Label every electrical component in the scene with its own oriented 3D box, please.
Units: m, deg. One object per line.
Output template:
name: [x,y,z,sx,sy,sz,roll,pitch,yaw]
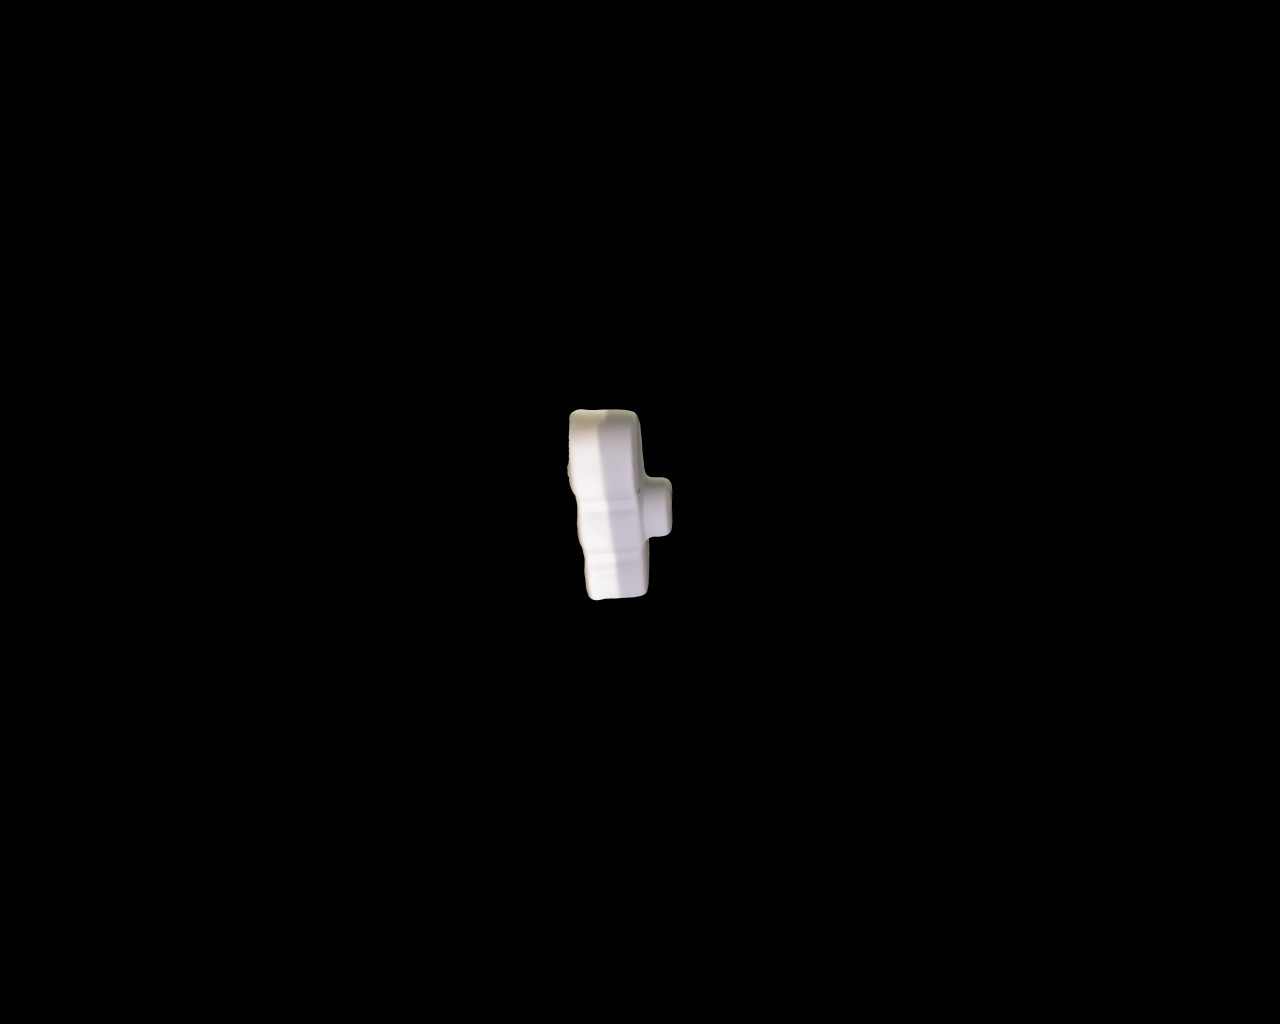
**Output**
electrical component: [0.001,-0.003,0.650,0.074,0.138,0.052,-2,43,2]
